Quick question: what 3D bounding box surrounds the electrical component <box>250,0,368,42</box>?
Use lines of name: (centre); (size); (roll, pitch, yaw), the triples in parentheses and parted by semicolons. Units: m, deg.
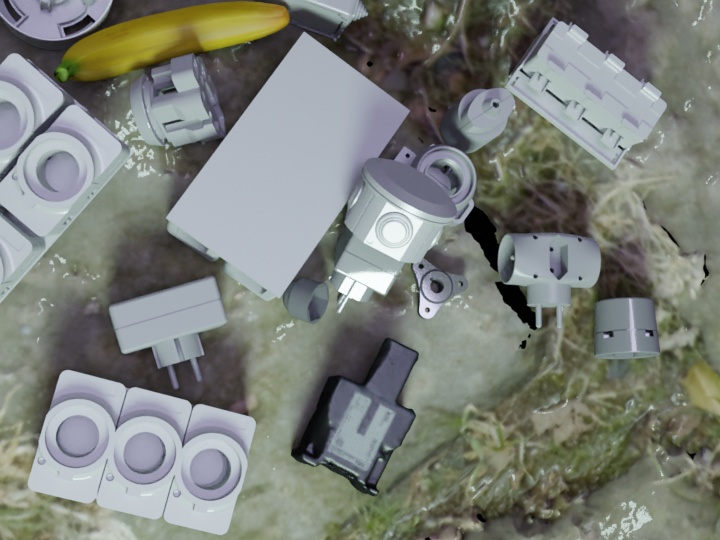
electrical component: (-0.036, -0.236, 0.891); (0.096, 0.062, 0.061); (18, 80, -11)

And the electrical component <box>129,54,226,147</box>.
electrical component: (-0.146, -0.130, 0.849); (0.057, 0.078, 0.058); (-13, 55, 7)

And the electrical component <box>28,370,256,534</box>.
electrical component: (-0.164, 0.138, 0.815); (0.150, 0.062, 0.089); (16, 80, -11)

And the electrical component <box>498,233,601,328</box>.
electrical component: (0.161, 0.010, 0.915); (0.077, 0.043, 0.079); (3, 82, -13)

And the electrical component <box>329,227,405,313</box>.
electrical component: (0.000, 0.000, 0.873); (0.047, 0.065, 0.076); (27, 107, -8)

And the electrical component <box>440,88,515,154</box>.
electrical component: (0.100, -0.127, 0.899); (0.043, 0.081, 0.043); (2, 83, -13)

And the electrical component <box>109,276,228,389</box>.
electrical component: (-0.145, 0.054, 0.837); (0.083, 0.047, 0.075); (-17, 87, -14)

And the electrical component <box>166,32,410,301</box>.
electrical component: (-0.060, -0.080, 0.867); (0.105, 0.060, 0.186); (36, 77, -7)

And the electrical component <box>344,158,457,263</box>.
electrical component: (0.030, -0.047, 0.828); (0.080, 0.080, 0.051); (27, 114, -9)

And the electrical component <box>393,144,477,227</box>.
electrical component: (0.063, -0.072, 0.896); (0.078, 0.057, 0.058); (38, 77, -6)

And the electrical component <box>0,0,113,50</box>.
electrical component: (-0.241, -0.224, 0.841); (0.099, 0.064, 0.099); (2, 83, -13)

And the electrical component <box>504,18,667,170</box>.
electrical component: (0.199, -0.157, 0.935); (0.121, 0.063, 0.078); (36, 77, -6)

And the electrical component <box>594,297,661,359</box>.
electrical component: (0.227, 0.050, 0.921); (0.055, 0.055, 0.047); (2, 79, -13)

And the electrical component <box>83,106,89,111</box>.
electrical component: (-0.236, -0.102, 0.842); (0.035, 0.035, 0.061); (17, 82, -10)

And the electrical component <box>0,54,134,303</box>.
electrical component: (-0.272, -0.054, 0.793); (0.105, 0.060, 0.186); (41, 89, -5)
